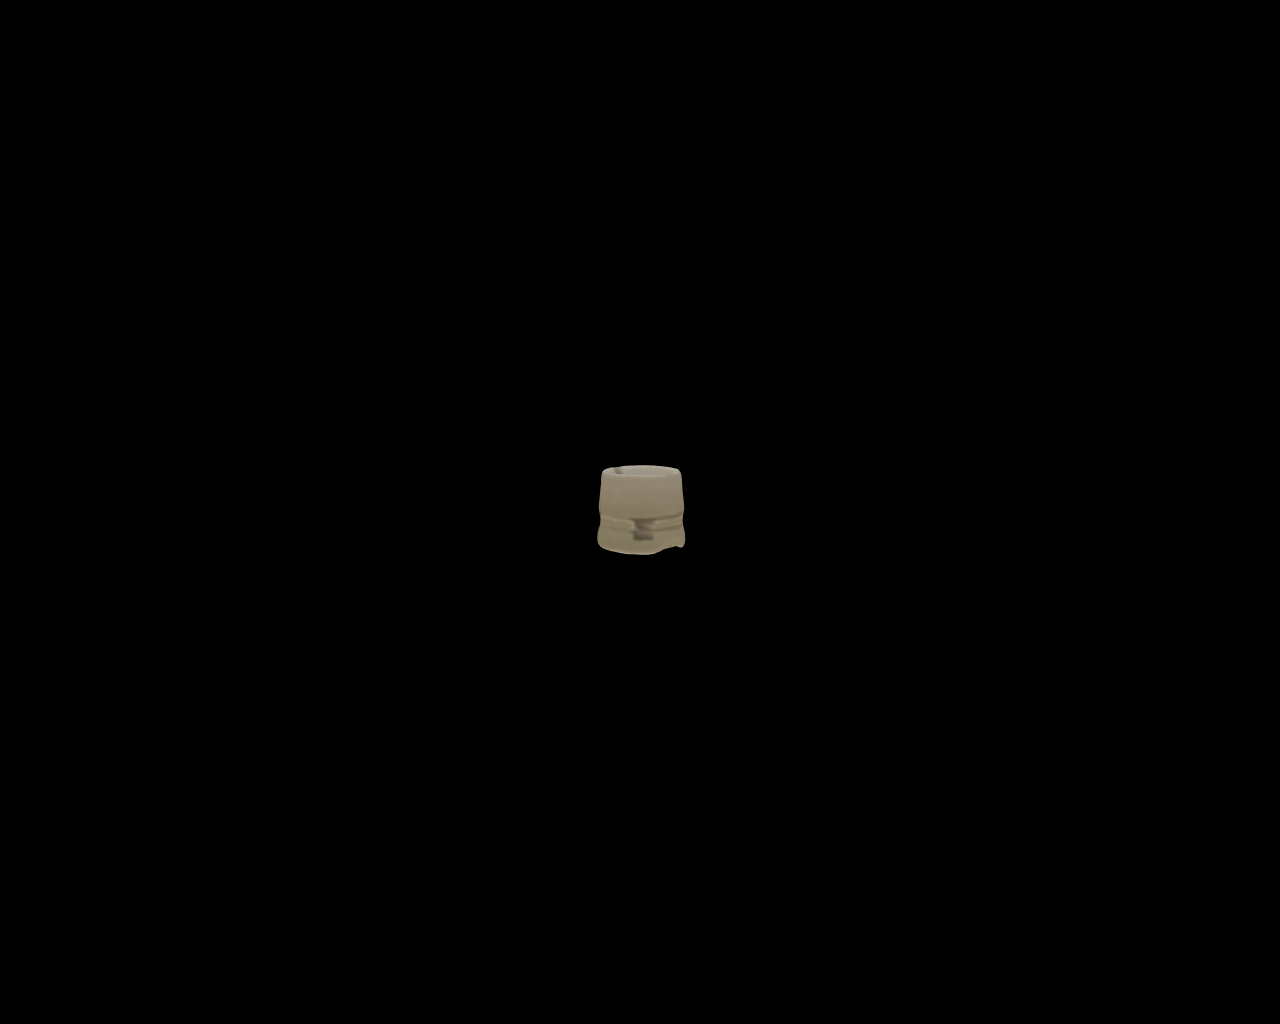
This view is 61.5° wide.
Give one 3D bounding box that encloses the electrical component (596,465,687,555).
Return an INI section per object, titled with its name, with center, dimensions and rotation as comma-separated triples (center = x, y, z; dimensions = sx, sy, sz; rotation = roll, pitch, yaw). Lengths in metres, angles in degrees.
[electrical component]
center = 0.001, -0.003, 0.650
dimensions = 0.055, 0.047, 0.055
rotation = 0, 9, 0
